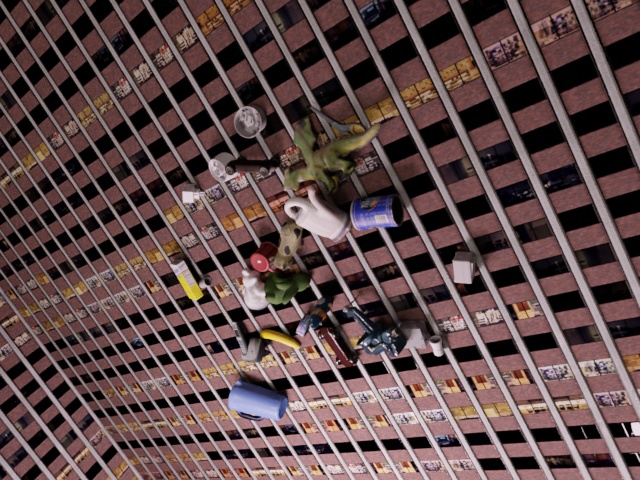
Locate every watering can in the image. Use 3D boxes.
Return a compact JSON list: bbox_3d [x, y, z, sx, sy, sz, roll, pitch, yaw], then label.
[{"bbox_3d":[0.005,-0.082,1.633,0.223,0.105,0.345,24,166,-11],"label":"watering can"}]

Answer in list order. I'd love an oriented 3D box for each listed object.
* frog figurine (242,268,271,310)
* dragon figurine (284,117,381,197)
[{"bbox_3d":[-0.252,0.187,1.989,0.137,0.125,0.157,2,131,48],"label":"frog figurine"},{"bbox_3d":[0.006,-0.281,1.611,0.244,0.124,0.402,44,126,9],"label":"dragon figurine"}]
